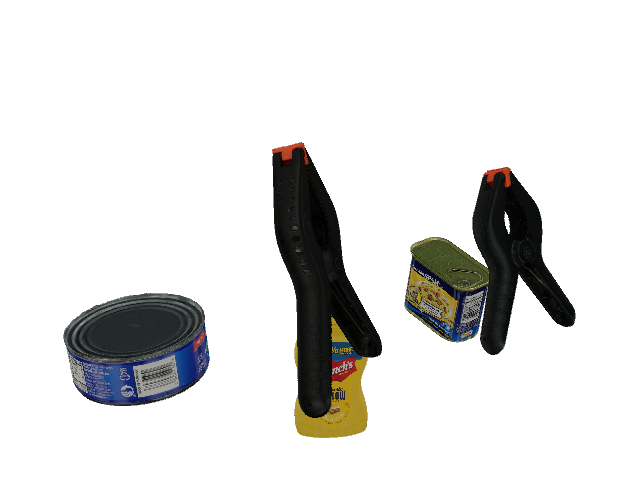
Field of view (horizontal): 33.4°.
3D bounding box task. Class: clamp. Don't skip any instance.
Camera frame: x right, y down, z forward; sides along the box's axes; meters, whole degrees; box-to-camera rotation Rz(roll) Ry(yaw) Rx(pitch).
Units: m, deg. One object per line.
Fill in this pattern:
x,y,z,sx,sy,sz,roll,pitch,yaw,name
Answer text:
0.002,0.025,0.873,0.036,0.210,0.164,-11,1,20,clamp
0.175,0.021,0.996,0.120,0.171,0.039,-26,7,-42,clamp

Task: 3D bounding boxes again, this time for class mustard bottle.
0.014,0.162,1.402,0.096,0.192,0.058,-1,17,-5,mustard bottle

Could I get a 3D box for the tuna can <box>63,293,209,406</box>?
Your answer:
-0.111,0.066,0.654,0.086,0.034,0.086,-5,23,2,tuna can

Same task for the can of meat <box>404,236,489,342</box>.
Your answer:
0.147,0.059,1.246,0.057,0.084,0.102,-19,41,-33,can of meat
